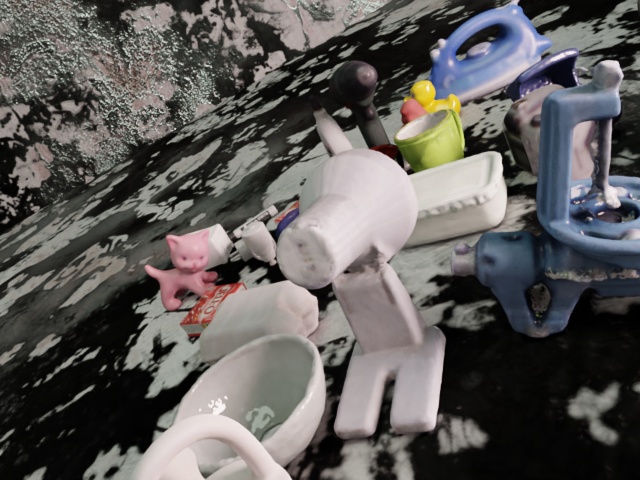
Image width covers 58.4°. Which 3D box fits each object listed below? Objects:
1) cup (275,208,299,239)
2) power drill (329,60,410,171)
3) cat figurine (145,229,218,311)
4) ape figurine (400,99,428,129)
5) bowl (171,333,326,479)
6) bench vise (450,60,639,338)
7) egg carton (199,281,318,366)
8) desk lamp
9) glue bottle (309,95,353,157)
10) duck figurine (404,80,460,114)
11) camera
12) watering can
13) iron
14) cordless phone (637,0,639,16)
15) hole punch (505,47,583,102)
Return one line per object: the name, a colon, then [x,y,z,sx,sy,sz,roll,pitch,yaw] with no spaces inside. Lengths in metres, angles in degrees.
cup: [0.007,0.003,0.794,0.117,0.095,0.092,-4,35,43]
power drill: [0.085,-0.211,0.978,0.075,0.209,0.229,-31,25,-2]
cat figurine: [-0.228,0.040,0.948,0.127,0.118,0.067,-25,25,10]
ape figurine: [0.171,-0.207,1.018,0.076,0.092,0.077,-27,25,6]
bowl: [-0.058,0.174,0.563,0.167,0.075,0.167,-24,25,12]
bench vise: [0.205,-0.021,0.476,0.207,0.220,0.121,-26,25,7]
egg carton: [-0.075,0.109,0.712,0.150,0.069,0.107,-16,28,27]
desk lamp: [0.041,0.039,0.547,0.117,0.214,0.203,-17,28,25]
glue bottle: [0.023,-0.185,1.038,0.037,0.173,0.078,-34,25,-8]
duck figurine: [0.209,-0.263,1.092,0.104,0.086,0.077,-11,30,34]
camera: [0.323,-0.154,0.745,0.137,0.101,0.143,-29,25,2]
watering can: [-0.059,0.196,0.380,0.172,0.194,0.101,-11,31,35]
iron: [0.303,-0.364,1.116,0.258,0.142,0.118,-26,25,8]
cordless phone: [0.434,-0.213,0.637,0.147,0.185,0.094,-29,25,1]
hole punch: [0.352,-0.252,0.911,0.108,0.091,0.101,-27,25,6]
